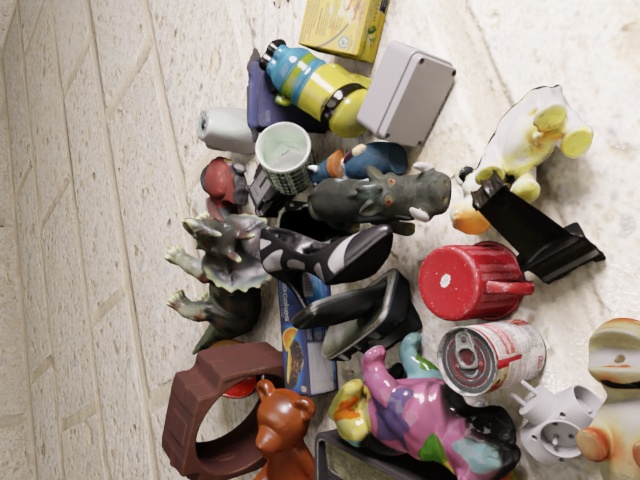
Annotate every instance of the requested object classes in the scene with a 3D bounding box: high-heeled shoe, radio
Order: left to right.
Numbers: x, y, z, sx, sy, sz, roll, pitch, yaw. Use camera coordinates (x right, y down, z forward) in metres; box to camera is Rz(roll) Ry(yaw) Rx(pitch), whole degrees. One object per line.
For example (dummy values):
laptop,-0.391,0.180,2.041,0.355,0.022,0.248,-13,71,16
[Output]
high-heeled shoe,-0.001,-0.002,0.699,0.248,0.086,0.145,-43,65,46
radio,0.089,0.335,0.679,0.230,0.073,0.131,6,93,50

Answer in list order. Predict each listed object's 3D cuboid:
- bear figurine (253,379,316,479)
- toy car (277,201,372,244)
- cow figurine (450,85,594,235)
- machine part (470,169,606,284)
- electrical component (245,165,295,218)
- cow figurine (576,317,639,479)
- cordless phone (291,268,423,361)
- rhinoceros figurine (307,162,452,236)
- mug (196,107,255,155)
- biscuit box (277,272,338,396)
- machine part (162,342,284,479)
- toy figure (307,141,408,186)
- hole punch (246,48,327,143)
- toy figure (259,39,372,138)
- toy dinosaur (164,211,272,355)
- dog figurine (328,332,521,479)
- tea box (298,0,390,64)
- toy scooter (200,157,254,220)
bear figurine,-0.058,0.311,0.777,0.120,0.132,0.195,15,131,31
toy car,0.004,-0.023,0.803,0.202,0.056,0.073,2,84,48
cow figurine,0.195,-0.084,0.565,0.167,0.068,0.098,-50,18,34
machine part,0.205,-0.010,0.528,0.084,0.139,0.039,-34,21,48
electrical component,-0.072,-0.098,0.899,0.119,0.048,0.075,-46,57,40
cow figurine,0.276,0.159,0.449,0.086,0.127,0.194,-12,94,49
cordless phone,0.024,0.106,0.677,0.146,0.184,0.089,-43,62,39
rhinoceros figurine,0.071,-0.052,0.643,0.191,0.112,0.073,1,76,42
mug,-0.174,-0.197,0.973,0.110,0.107,0.081,-22,71,45
biscuit box,-0.021,0.131,0.822,0.063,0.059,0.202,-13,79,48
machine part,-0.137,0.267,0.844,0.087,0.201,0.200,29,110,46
toy figure,0.049,-0.100,0.747,0.155,0.058,0.064,-3,110,46
hole punch,-0.049,-0.218,0.830,0.092,0.115,0.142,5,94,41
toy figure,-0.005,-0.208,0.749,0.180,0.089,0.082,35,137,3
toy dinosaur,-0.162,0.093,0.936,0.192,0.131,0.404,26,135,25
dog figurine,0.125,0.227,0.619,0.219,0.108,0.191,49,124,35
tea box,0.042,-0.338,0.734,0.098,0.068,0.169,22,107,23
toy scooter,-0.157,-0.066,0.976,0.135,0.075,0.183,-4,89,49
